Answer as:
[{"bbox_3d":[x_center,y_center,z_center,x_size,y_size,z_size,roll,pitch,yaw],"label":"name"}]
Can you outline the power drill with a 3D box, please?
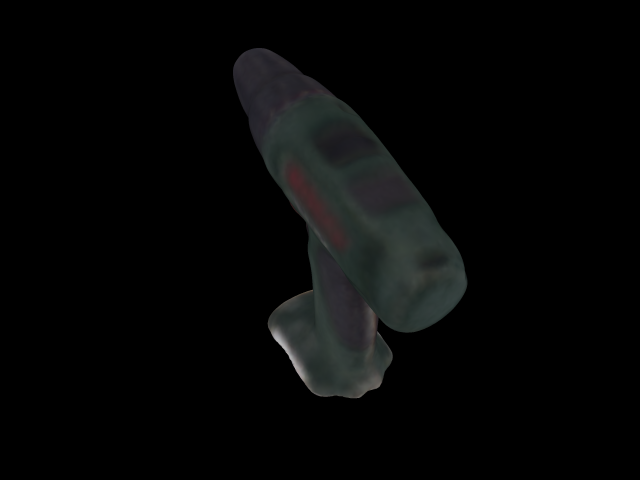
[{"bbox_3d":[0.004,0.001,0.400,0.076,0.208,0.228,-22,45,-23],"label":"power drill"}]
